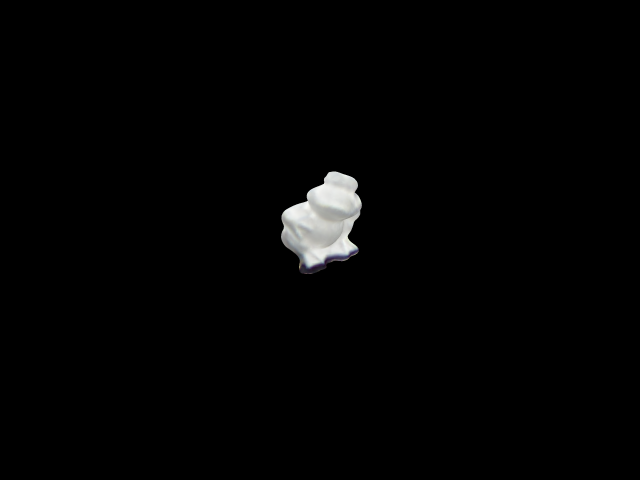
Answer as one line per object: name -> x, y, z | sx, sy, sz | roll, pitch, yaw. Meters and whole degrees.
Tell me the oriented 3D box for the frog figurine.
frog figurine -> 0.003, -0.043, 0.850 | 0.138, 0.156, 0.125 | -7, 28, -14
